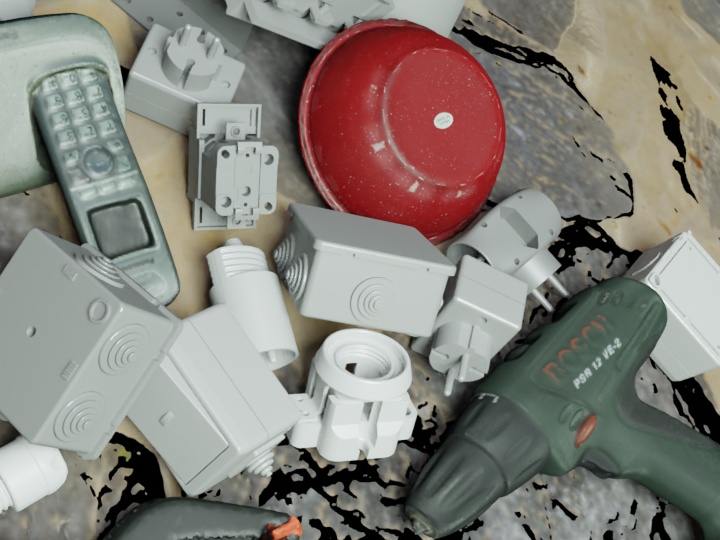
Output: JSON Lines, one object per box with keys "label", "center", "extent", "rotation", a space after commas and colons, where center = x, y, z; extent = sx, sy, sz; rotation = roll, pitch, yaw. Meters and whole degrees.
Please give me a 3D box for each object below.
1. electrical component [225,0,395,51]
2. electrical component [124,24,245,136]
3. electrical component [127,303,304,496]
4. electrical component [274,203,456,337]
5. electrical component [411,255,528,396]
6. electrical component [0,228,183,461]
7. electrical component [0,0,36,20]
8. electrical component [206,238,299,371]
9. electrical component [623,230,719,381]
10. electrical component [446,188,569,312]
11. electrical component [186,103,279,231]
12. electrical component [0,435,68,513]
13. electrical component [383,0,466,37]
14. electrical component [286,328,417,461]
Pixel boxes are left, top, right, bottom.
{"label": "electrical component", "center": [-0.035, -0.193, 0.729], "extent": [0.121, 0.063, 0.078], "rotation": [7, 57, -55]}
{"label": "electrical component", "center": [-0.109, -0.129, 0.689], "extent": [0.066, 0.076, 0.047], "rotation": [23, 58, -11]}
{"label": "electrical component", "center": [-0.084, 0.078, 0.595], "extent": [0.061, 0.062, 0.096], "rotation": [-26, 76, -49]}
{"label": "electrical component", "center": [0.000, 0.000, 0.662], "extent": [0.100, 0.099, 0.048], "rotation": [11, 105, -18]}
{"label": "electrical component", "center": [0.065, 0.044, 0.676], "extent": [0.047, 0.065, 0.076], "rotation": [25, 49, -9]}
{"label": "electrical component", "center": [-0.155, 0.037, 0.559], "extent": [0.100, 0.048, 0.099], "rotation": [35, 92, 31]}
{"label": "electrical component", "center": [-0.236, -0.156, 0.670], "extent": [0.043, 0.043, 0.062], "rotation": [34, 57, -3]}
{"label": "electrical component", "center": [-0.068, 0.019, 0.651], "extent": [0.043, 0.043, 0.081], "rotation": [-6, 67, -26]}
{"label": "electrical component", "center": [0.230, 0.032, 0.764], "extent": [0.096, 0.061, 0.062], "rotation": [48, 59, -2]}
{"label": "electrical component", "center": [0.111, -0.006, 0.740], "extent": [0.077, 0.043, 0.079], "rotation": [-37, 83, -33]}
{"label": "electrical component", "center": [-0.079, -0.061, 0.668], "extent": [0.042, 0.064, 0.081], "rotation": [-4, 108, -25]}
{"label": "electrical component", "center": [-0.186, 0.111, 0.560], "extent": [0.061, 0.035, 0.035], "rotation": [-30, 79, -29]}
{"label": "electrical component", "center": [0.034, -0.216, 0.817], "extent": [0.099, 0.064, 0.099], "rotation": [17, 46, -19]}
{"label": "electrical component", "center": [-0.002, 0.072, 0.632], "extent": [0.078, 0.057, 0.058], "rotation": [-1, 34, -23]}
